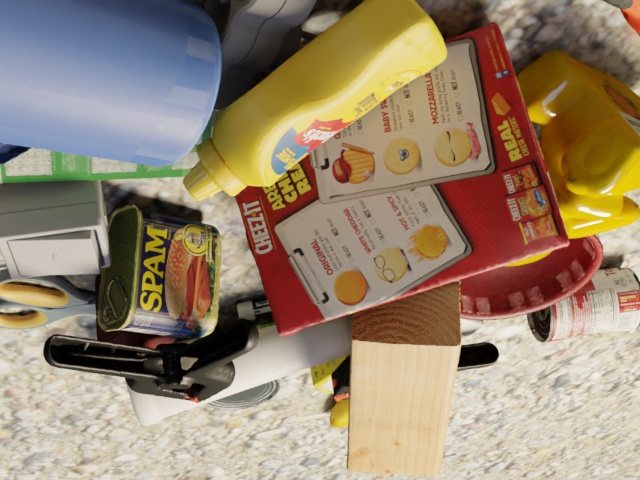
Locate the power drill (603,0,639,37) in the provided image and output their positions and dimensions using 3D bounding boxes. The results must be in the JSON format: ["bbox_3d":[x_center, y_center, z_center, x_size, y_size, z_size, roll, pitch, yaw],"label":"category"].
[{"bbox_3d":[0.203,-0.204,0.656,0.187,0.057,0.185,13,136,-42],"label":"power drill"}]

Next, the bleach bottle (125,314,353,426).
[{"bbox_3d":[-0.056,0.109,1.035,0.251,0.068,0.102,-16,-175,5],"label":"bleach bottle"}]

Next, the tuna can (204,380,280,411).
[{"bbox_3d":[-0.087,0.147,1.132,0.086,0.034,0.086,-8,146,-6],"label":"tuna can"}]

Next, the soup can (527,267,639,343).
[{"bbox_3d":[0.270,0.066,1.090,0.102,0.068,0.068,-6,146,-10],"label":"soup can"}]

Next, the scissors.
[{"bbox_3d":[-0.219,0.068,0.989,0.201,0.016,0.096,22,135,-40],"label":"scissors"}]

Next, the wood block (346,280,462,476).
[{"bbox_3d":[0.072,0.119,0.957,0.090,0.090,0.206,3,138,3],"label":"wood block"}]

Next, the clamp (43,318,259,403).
[{"bbox_3d":[-0.133,0.105,0.889,0.164,0.036,0.210,-2,162,-4],"label":"clamp"}]

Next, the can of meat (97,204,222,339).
[{"bbox_3d":[-0.131,0.029,0.880,0.083,0.102,0.058,12,165,-37],"label":"can of meat"}]

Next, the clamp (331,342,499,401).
[{"bbox_3d":[0.080,0.116,1.052,0.172,0.039,0.120,-21,140,18],"label":"clamp"}]

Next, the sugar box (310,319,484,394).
[{"bbox_3d":[0.076,0.106,1.111,0.093,0.048,0.176,18,134,-34],"label":"sugar box"}]

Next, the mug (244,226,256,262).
[{"bbox_3d":[-0.006,0.001,0.869,0.082,0.117,0.093,-20,168,20],"label":"mug"}]

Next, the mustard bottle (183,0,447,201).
[{"bbox_3d":[-0.010,-0.088,0.696,0.192,0.058,0.096,-36,173,7],"label":"mustard bottle"}]

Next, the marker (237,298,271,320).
[{"bbox_3d":[-0.020,0.057,1.032,0.121,0.020,0.020,-13,147,1],"label":"marker"}]

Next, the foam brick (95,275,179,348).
[{"bbox_3d":[-0.162,0.060,0.938,0.052,0.078,0.051,19,137,-39],"label":"foam brick"}]

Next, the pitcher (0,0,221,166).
[{"bbox_3d":[-0.190,-0.109,0.633,0.242,0.145,0.149,11,174,-35],"label":"pitcher"}]

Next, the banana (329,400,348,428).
[{"bbox_3d":[0.082,0.171,1.218,0.198,0.037,0.069,-27,144,22],"label":"banana"}]

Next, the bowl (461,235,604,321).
[{"bbox_3d":[0.176,0.012,0.990,0.162,0.055,0.162,-8,147,-5],"label":"bowl"}]

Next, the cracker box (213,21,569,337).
[{"bbox_3d":[0.052,-0.041,0.770,0.214,0.164,0.072,-18,175,11],"label":"cracker box"}]
